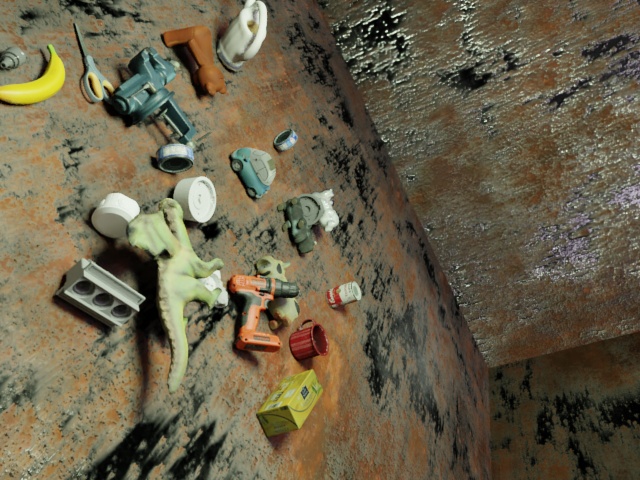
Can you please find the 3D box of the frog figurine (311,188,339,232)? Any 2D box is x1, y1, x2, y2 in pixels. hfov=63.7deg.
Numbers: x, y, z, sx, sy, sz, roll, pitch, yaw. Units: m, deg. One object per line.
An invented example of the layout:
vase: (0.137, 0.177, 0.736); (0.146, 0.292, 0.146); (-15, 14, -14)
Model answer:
frog figurine: (0.006, -0.092, 1.824); (0.122, 0.163, 0.134); (13, -35, -12)

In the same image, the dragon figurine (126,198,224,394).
dragon figurine: (-0.300, 0.061, 0.989); (0.121, 0.238, 0.420); (-24, 33, 12)

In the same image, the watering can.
watering can: (-0.249, -0.706, 1.700); (0.103, 0.355, 0.221); (21, -42, -37)
